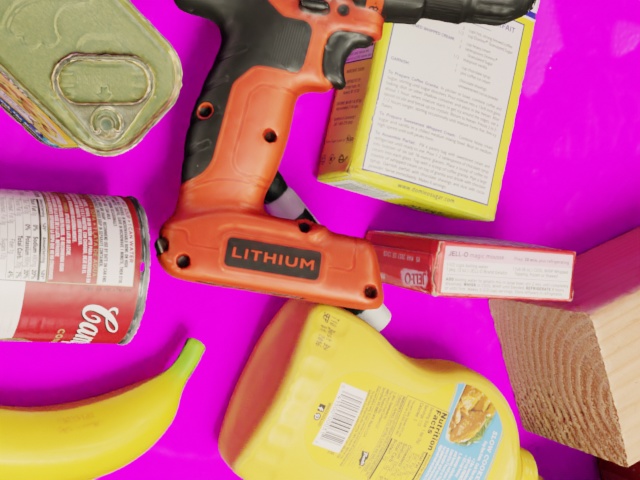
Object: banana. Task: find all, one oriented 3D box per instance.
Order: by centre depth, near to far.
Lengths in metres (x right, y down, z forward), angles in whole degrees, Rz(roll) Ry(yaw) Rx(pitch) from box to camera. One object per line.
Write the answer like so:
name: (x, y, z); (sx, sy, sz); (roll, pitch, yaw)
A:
banana: (-0.147, 0.078, 0.478); (0.197, 0.037, 0.069); (4, 74, -28)

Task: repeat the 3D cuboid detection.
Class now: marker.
marker: (-0.004, 0.001, 0.553); (0.020, 0.020, 0.121); (-45, 111, -18)

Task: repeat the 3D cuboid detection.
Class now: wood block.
wood block: (0.215, 0.040, 0.628); (0.205, 0.091, 0.090); (-22, 103, -24)

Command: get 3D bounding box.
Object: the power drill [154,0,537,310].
power drill: (0.004, -0.064, 0.497); (0.184, 0.057, 0.187); (8, 84, -1)

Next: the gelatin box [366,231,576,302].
gelatin box: (0.077, 0.014, 0.564); (0.089, 0.073, 0.030); (3, 93, -28)

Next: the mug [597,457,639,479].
mug: (0.230, 0.125, 0.646); (0.093, 0.082, 0.117); (44, 74, -22)

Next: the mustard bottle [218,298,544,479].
mustard bottle: (0.048, 0.106, 0.564); (0.191, 0.058, 0.096); (27, 88, -26)

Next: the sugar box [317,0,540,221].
sugar box: (0.063, -0.106, 0.566); (0.093, 0.048, 0.176); (15, 83, -27)

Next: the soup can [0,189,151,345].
soup can: (-0.132, 0.010, 0.461); (0.102, 0.069, 0.068); (5, 92, -27)

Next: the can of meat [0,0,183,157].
can of meat: (-0.118, -0.083, 0.452); (0.102, 0.084, 0.057); (46, 73, -22)
